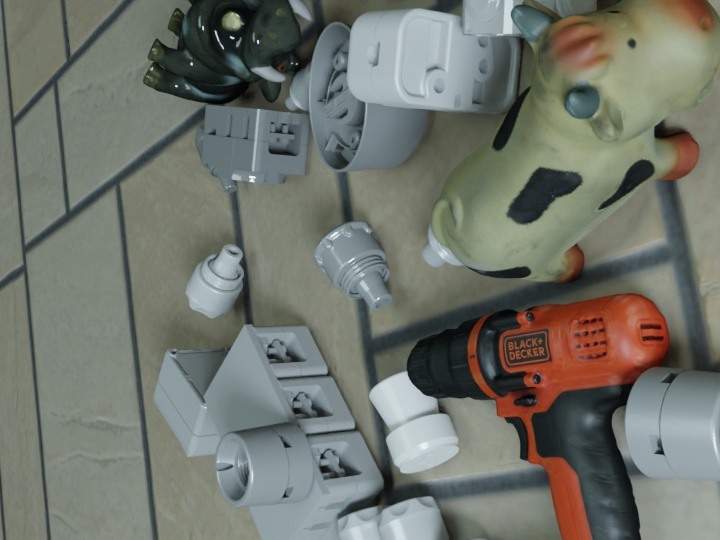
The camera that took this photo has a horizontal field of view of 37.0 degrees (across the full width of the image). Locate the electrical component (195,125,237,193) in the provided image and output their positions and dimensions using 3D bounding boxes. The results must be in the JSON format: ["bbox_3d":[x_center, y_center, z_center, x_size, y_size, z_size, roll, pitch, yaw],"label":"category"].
[{"bbox_3d":[-0.118,-0.094,0.913,0.035,0.035,0.061,-41,60,45],"label":"electrical component"}]

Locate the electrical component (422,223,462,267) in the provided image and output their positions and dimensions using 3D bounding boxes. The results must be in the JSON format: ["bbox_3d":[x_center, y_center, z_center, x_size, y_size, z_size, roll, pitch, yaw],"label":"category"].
[{"bbox_3d":[0.063,-0.023,0.664,0.062,0.043,0.043,-41,59,47],"label":"electrical component"}]

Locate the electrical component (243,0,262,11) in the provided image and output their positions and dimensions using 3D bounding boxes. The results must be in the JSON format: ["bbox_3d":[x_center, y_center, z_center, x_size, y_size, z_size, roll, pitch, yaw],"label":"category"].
[{"bbox_3d":[-0.083,-0.226,0.850,0.047,0.055,0.055,-4,87,57],"label":"electrical component"}]

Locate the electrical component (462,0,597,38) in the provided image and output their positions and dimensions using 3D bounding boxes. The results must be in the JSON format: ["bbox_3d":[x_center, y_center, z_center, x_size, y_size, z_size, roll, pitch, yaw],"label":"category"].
[{"bbox_3d":[0.094,-0.154,0.593,0.080,0.080,0.051,16,108,52],"label":"electrical component"}]

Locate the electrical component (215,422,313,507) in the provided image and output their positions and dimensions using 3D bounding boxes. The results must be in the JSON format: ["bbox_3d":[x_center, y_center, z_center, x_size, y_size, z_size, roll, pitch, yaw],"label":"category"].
[{"bbox_3d":[-0.066,0.132,0.727,0.055,0.047,0.055,0,90,53],"label":"electrical component"}]

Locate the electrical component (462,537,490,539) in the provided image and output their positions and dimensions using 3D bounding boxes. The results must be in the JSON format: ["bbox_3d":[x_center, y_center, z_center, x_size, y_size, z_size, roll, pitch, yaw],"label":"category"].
[{"bbox_3d":[0.072,0.197,0.655,0.044,0.044,0.065,-47,49,42],"label":"electrical component"}]

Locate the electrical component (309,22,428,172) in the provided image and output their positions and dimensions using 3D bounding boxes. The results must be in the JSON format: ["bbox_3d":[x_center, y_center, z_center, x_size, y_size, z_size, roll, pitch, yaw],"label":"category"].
[{"bbox_3d":[-0.001,-0.115,0.731,0.099,0.064,0.099,1,91,53],"label":"electrical component"}]

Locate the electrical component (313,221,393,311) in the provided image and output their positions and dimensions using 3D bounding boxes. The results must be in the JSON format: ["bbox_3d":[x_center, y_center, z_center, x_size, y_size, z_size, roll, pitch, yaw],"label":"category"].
[{"bbox_3d":[0.000,0.000,0.749,0.062,0.048,0.048,57,132,27],"label":"electrical component"}]

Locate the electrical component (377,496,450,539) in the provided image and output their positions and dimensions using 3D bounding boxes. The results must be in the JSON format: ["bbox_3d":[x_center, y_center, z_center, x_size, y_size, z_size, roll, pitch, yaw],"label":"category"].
[{"bbox_3d":[0.038,0.181,0.697,0.043,0.043,0.062,-43,58,45],"label":"electrical component"}]

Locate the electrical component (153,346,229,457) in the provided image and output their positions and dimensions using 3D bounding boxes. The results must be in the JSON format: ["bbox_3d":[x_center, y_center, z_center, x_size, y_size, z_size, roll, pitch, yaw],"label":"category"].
[{"bbox_3d":[-0.131,0.108,0.908,0.096,0.062,0.061,45,124,44],"label":"electrical component"}]

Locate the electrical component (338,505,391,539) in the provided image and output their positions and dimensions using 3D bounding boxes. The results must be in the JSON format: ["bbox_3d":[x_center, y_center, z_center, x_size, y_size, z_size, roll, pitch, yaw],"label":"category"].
[{"bbox_3d":[0.011,0.194,0.733,0.043,0.043,0.062,-37,62,47],"label":"electrical component"}]

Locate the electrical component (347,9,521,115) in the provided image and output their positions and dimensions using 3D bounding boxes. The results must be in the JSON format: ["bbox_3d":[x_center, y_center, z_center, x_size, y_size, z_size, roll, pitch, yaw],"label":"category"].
[{"bbox_3d":[0.042,-0.124,0.648,0.059,0.095,0.053,14,101,52],"label":"electrical component"}]

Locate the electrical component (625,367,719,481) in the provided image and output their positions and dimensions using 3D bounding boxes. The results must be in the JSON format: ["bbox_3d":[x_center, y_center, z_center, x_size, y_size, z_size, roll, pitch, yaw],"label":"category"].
[{"bbox_3d":[0.164,0.075,0.520,0.047,0.055,0.055,-4,87,49],"label":"electrical component"}]

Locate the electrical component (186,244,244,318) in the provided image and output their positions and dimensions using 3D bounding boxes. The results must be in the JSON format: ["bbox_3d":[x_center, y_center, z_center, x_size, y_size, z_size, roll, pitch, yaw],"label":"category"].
[{"bbox_3d":[-0.119,0.006,0.907,0.062,0.043,0.043,-58,47,33],"label":"electrical component"}]

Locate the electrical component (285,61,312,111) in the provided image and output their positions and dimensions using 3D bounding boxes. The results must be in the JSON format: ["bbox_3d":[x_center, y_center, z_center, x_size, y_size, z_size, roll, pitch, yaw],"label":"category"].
[{"bbox_3d":[-0.036,-0.134,0.804,0.061,0.035,0.035,-21,74,54],"label":"electrical component"}]

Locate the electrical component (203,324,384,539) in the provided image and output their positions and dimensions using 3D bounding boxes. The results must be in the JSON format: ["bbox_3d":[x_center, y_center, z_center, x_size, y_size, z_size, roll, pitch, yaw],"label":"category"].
[{"bbox_3d":[-0.049,0.124,0.799,0.089,0.062,0.150,-57,48,36],"label":"electrical component"}]

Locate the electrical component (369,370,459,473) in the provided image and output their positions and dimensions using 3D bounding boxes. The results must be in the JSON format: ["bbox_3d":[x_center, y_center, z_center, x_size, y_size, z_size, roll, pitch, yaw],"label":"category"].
[{"bbox_3d":[0.036,0.098,0.699,0.045,0.045,0.055,-47,55,43],"label":"electrical component"}]

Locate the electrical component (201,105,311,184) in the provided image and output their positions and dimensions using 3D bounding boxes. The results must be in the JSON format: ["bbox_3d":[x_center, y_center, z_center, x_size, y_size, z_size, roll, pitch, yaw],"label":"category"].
[{"bbox_3d":[-0.084,-0.099,0.854,0.089,0.050,0.055,15,102,52],"label":"electrical component"}]
